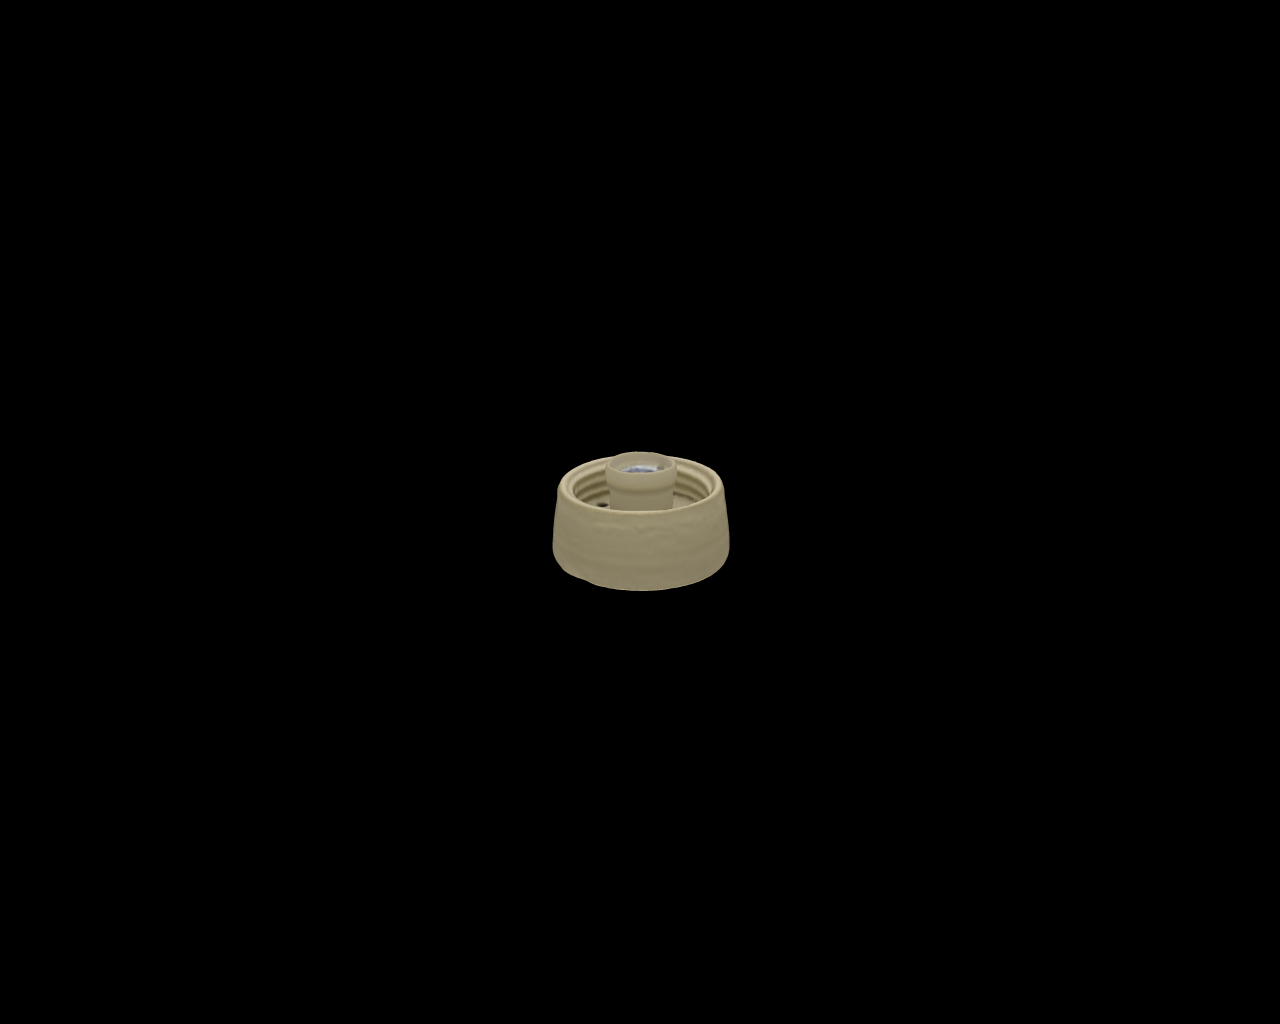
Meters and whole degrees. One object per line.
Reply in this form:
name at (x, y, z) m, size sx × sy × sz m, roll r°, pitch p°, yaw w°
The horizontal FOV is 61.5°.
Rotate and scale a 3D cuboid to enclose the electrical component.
electrical component at (0.001, -0.003, 0.650) m, size 0.108 × 0.060 × 0.108 m, roll 0°, pitch 23°, yaw 0°
